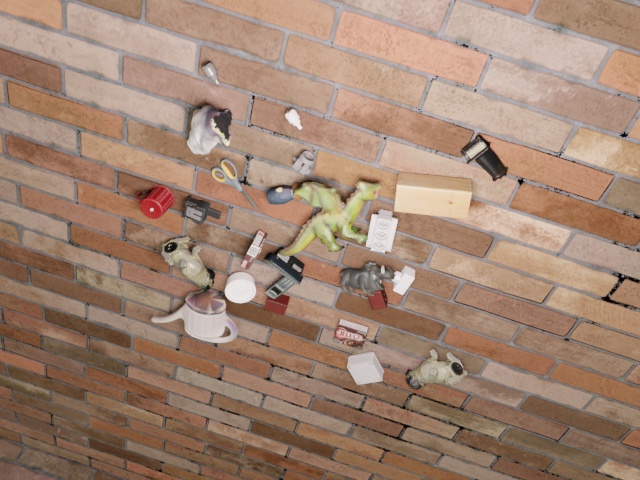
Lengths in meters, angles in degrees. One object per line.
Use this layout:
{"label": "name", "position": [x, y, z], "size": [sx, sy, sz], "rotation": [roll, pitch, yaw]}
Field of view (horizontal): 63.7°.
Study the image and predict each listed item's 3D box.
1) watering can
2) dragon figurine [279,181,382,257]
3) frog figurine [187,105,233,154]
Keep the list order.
{"label": "watering can", "position": [-0.475, 0.286, 1.941], "size": [0.348, 0.106, 0.219], "rotation": [15, 124, 4]}
{"label": "dragon figurine", "position": [0.005, -0.079, 1.575], "size": [0.408, 0.125, 0.239], "rotation": [-17, 117, 20]}
{"label": "frog figurine", "position": [-0.344, -0.317, 1.508], "size": [0.158, 0.123, 0.138], "rotation": [-12, 87, 30]}
